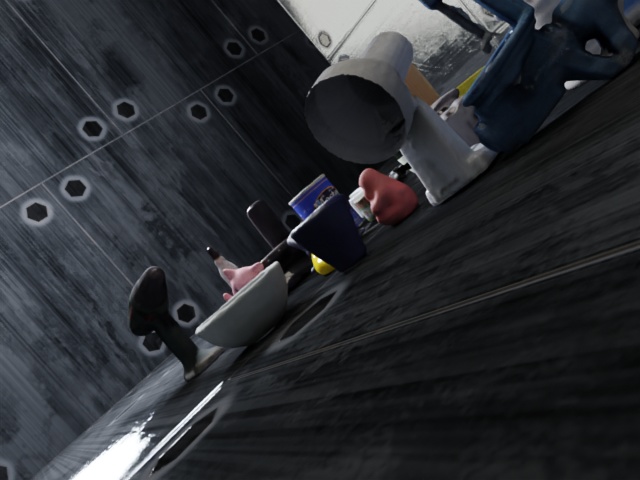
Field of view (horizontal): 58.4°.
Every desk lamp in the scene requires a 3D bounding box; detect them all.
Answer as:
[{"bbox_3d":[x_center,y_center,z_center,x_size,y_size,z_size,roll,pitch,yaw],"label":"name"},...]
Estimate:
[{"bbox_3d":[0.107,-0.148,0.698,0.204,0.213,0.117,-44,5,-42],"label":"desk lamp"}]

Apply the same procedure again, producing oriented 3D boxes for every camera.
[{"bbox_3d":[0.232,-0.194,0.879,0.137,0.101,0.143,-41,3,-1],"label":"camera"}]

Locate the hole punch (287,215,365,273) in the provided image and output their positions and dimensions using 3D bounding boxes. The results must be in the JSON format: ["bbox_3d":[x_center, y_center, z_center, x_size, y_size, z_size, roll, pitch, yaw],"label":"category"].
[{"bbox_3d":[0.011,-0.009,1.046,0.109,0.091,0.101,-43,4,-35],"label":"hole punch"}]

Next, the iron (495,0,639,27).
[{"bbox_3d":[0.383,-0.345,0.806,0.258,0.141,0.119,-39,4,26],"label":"iron"}]

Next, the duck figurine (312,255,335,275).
[{"bbox_3d":[0.009,0.003,0.941,0.078,0.086,0.104,-43,4,-34],"label":"duck figurine"}]

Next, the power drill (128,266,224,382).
[{"bbox_3d":[-0.287,0.165,1.102,0.076,0.208,0.229,-44,4,-40],"label":"power drill"}]

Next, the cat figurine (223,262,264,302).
[{"bbox_3d":[-0.131,0.096,1.024,0.127,0.118,0.067,-37,5,47],"label":"cat figurine"}]

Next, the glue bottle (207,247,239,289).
[{"bbox_3d":[-0.168,0.082,1.154,0.037,0.173,0.078,-42,4,-16],"label":"glue bottle"}]

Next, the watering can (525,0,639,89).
[{"bbox_3d":[0.295,-0.297,0.703,0.172,0.194,0.101,-38,4,38],"label":"watering can"}]

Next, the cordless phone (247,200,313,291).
[{"bbox_3d":[-0.107,0.019,1.184,0.148,0.185,0.094,-43,4,-33],"label":"cordless phone"}]

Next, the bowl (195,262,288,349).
[{"bbox_3d":[-0.105,0.113,0.882,0.167,0.075,0.167,-40,3,3],"label":"bowl"}]

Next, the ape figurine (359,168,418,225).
[{"bbox_3d":[0.094,-0.067,0.846,0.078,0.092,0.076,-43,4,-38],"label":"ape figurine"}]

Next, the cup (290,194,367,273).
[{"bbox_3d":[0.026,-0.009,0.818,0.091,0.095,0.118,-37,5,46],"label":"cup"}]

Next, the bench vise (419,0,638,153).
[{"bbox_3d":[0.210,-0.235,0.623,0.207,0.220,0.121,-41,4,1],"label":"bench vise"}]
